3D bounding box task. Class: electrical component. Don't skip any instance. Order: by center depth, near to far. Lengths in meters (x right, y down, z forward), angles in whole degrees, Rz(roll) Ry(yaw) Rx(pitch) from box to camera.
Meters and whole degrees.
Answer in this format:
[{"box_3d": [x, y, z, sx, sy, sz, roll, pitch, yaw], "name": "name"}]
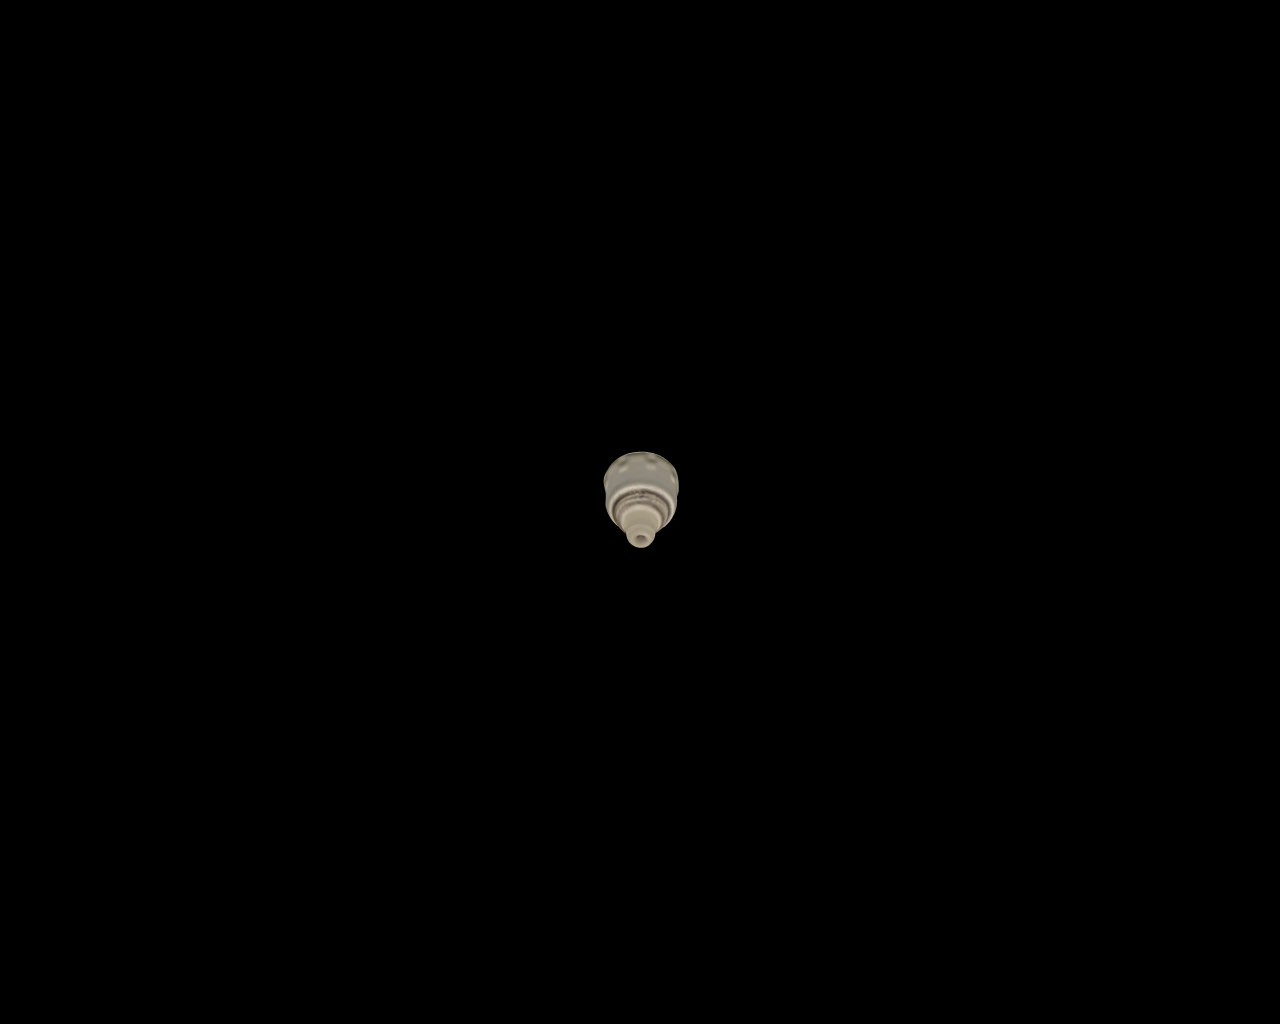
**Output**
[{"box_3d": [0.001, -0.003, 0.650, 0.048, 0.048, 0.062, 0, 40, 0], "name": "electrical component"}]
